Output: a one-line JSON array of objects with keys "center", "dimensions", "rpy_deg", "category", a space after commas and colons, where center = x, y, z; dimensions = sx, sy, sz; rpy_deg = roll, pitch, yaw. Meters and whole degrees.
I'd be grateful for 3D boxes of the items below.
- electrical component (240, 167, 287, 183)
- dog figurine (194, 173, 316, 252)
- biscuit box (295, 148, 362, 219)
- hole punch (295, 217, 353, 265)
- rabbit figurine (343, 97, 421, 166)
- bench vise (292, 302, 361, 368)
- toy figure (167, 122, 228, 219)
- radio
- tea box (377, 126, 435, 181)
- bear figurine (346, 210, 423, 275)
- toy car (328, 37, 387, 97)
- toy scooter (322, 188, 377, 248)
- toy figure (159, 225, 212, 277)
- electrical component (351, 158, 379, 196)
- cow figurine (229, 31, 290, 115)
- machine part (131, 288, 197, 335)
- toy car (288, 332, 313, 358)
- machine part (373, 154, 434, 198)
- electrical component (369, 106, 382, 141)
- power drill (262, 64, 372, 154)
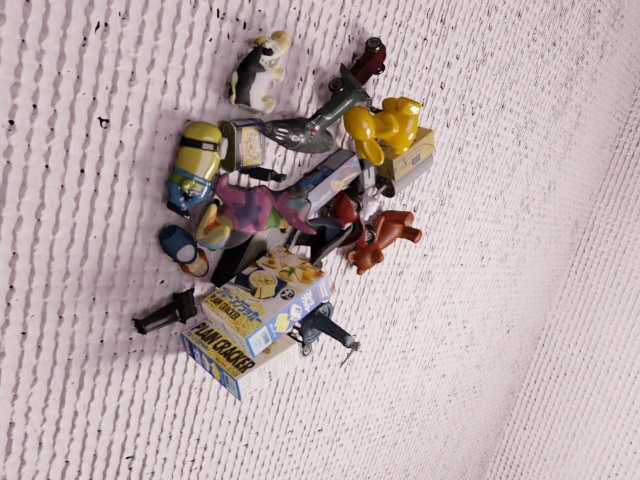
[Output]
[{"center": [-0.120, -0.140, 1.139], "dimensions": [0.063, 0.094, 0.021], "rpy_deg": [-57, 159, -75], "category": "electrical component"}, {"center": [-0.119, -0.040, 1.074], "dimensions": [0.219, 0.108, 0.191], "rpy_deg": [23, 92, -8], "category": "dog figurine"}, {"center": [0.009, -0.136, 1.276], "dimensions": [0.203, 0.059, 0.062], "rpy_deg": [-42, 134, -23], "category": "biscuit box"}, {"center": [-0.003, -0.004, 1.286], "dimensions": [0.116, 0.092, 0.142], "rpy_deg": [-31, 165, -39], "category": "hole punch"}, {"center": [0.129, -0.263, 1.254], "dimensions": [0.173, 0.122, 0.162], "rpy_deg": [2, 113, -24], "category": "rabbit figurine"}, {"center": [-0.008, 0.196, 1.309], "dimensions": [0.129, 0.241, 0.223], "rpy_deg": [-52, 154, -18], "category": "bench vise"}, {"center": [-0.237, -0.133, 1.010], "dimensions": [0.089, 0.082, 0.180], "rpy_deg": [25, 94, -50], "category": "toy figure"}, {"center": [-0.134, 0.020, 1.198], "dimensions": [0.131, 0.073, 0.229], "rpy_deg": [24, 94, -48], "category": "radio"}, {"center": [0.213, -0.233, 1.408], "dimensions": [0.169, 0.098, 0.068], "rpy_deg": [-38, 134, -29], "category": "tea box"}, {"center": [0.171, 0.011, 1.471], "dimensions": [0.196, 0.132, 0.120], "rpy_deg": [-53, 135, -21], "category": "bear figurine"}, {"center": [0.083, -0.376, 1.234], "dimensions": [0.202, 0.053, 0.089], "rpy_deg": [-50, 156, -12], "category": "toy car"}, {"center": [0.058, -0.037, 1.367], "dimensions": [0.135, 0.075, 0.183], "rpy_deg": [-30, 123, -2], "category": "toy scooter"}, {"center": [-0.267, 0.032, 1.085], "dimensions": [0.064, 0.058, 0.154], "rpy_deg": [-20, 136, 10], "category": "toy figure"}, {"center": [0.108, -0.178, 1.365], "dimensions": [0.075, 0.048, 0.119], "rpy_deg": [-36, 132, -29], "category": "electrical component"}, {"center": [-0.121, -0.333, 1.040], "dimensions": [0.098, 0.068, 0.167], "rpy_deg": [13, 100, -42], "category": "cow figurine"}, {"center": [-0.316, 0.153, 1.109], "dimensions": [0.139, 0.039, 0.084], "rpy_deg": [-22, 130, -39], "category": "machine part"}, {"center": [-0.094, 0.259, 1.363], "dimensions": [0.201, 0.074, 0.056], "rpy_deg": [31, 83, -49], "category": "toy car"}, {"center": [0.230, -0.187, 1.464], "dimensions": [0.243, 0.079, 0.079], "rpy_deg": [-37, 133, -26], "category": "machine part"}, {"center": [0.130, -0.285, 1.341], "dimensions": [0.102, 0.045, 0.078], "rpy_deg": [-63, 167, 3], "category": "electrical component"}, {"center": [0.003, -0.262, 1.120], "dimensions": [0.207, 0.086, 0.232], "rpy_deg": [-47, 161, 13], "category": "power drill"}]
